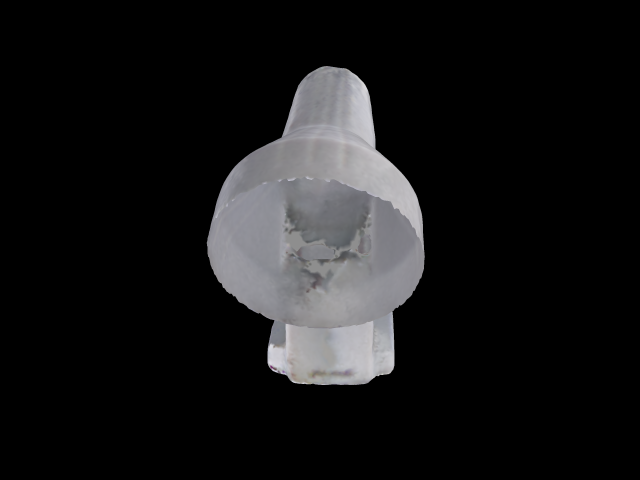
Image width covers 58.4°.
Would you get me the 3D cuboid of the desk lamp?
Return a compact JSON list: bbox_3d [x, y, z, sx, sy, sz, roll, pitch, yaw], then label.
[{"bbox_3d":[0.004,0.001,0.400,0.118,0.214,0.203,2,31,4],"label":"desk lamp"}]
